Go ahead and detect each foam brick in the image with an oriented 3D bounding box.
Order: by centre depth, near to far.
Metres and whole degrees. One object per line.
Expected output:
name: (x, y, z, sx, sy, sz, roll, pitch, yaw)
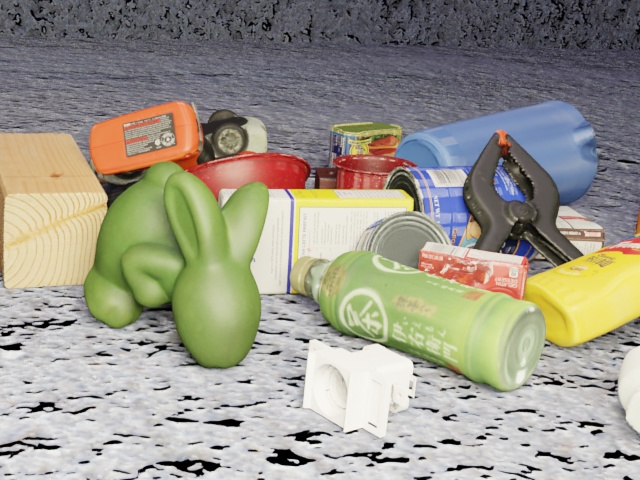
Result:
foam brick: (0.033, -0.053, 1.246, 0.078, 0.051, 0.053, 2, 17, -6)

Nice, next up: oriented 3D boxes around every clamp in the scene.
clamp: (0.195, -0.013, 1.000, 0.164, 0.036, 0.210, 7, 54, -7)

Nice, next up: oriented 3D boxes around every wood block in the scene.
wood block: (-0.269, -0.035, 1.031, 0.090, 0.090, 0.206, -2, 21, -21)

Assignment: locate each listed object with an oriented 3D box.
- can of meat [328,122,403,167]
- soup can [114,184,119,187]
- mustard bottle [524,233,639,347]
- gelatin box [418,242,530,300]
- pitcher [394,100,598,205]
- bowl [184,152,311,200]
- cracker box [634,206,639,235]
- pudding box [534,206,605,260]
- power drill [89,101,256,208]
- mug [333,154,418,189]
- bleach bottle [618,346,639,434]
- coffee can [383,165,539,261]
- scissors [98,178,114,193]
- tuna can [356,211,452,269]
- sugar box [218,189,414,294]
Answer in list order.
can of meat: (0.057, -0.105, 1.370, 0.101, 0.084, 0.058, -9, 20, -37)
soup can: (-0.205, -0.108, 1.284, 0.102, 0.068, 0.068, -24, 6, 22)
mustard bottle: (0.270, 0.028, 0.905, 0.191, 0.058, 0.096, -21, 13, -14)
gelatin box: (0.125, 0.046, 0.889, 0.089, 0.073, 0.030, 9, 18, 17)
pitcher: (0.203, -0.087, 1.298, 0.242, 0.149, 0.145, -12, 37, -34)
bowl: (-0.082, -0.031, 1.065, 0.162, 0.055, 0.162, -12, -15, -3)
cracker box: (0.346, -0.051, 1.014, 0.072, 0.214, 0.164, 7, 17, 10)
pudding box: (0.248, -0.010, 1.167, 0.090, 0.039, 0.113, 1, 14, -10)
power drill: (-0.161, -0.071, 1.075, 0.184, 0.057, 0.187, -15, -15, 9)
mug: (0.070, -0.044, 1.169, 0.117, 0.081, 0.093, 4, 16, 1)
bleach bottle: (0.298, 0.091, 0.795, 0.103, 0.068, 0.250, 15, 22, 35)
coffee can: (0.145, -0.025, 1.082, 0.140, 0.103, 0.103, -3, 17, -20)
scissors: (-0.279, -0.049, 1.230, 0.096, 0.016, 0.202, -2, 17, -18)
tuna can: (0.074, 0.019, 0.942, 0.086, 0.086, 0.034, -3, -6, -21)
sugar box: (-0.006, 0.001, 0.979, 0.176, 0.093, 0.048, 1, 16, -10)
